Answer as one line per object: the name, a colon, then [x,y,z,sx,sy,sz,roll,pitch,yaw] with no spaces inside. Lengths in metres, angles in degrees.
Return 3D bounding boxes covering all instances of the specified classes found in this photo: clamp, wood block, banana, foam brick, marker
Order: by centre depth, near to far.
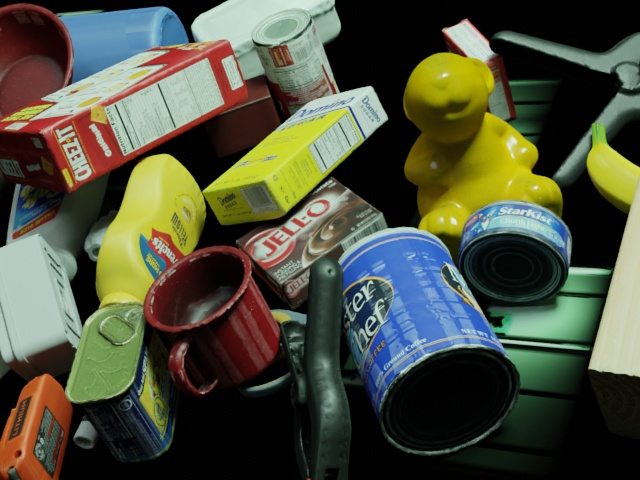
wood block: [0.255,0.029,0.723,0.091,0.090,0.206,4,55,30]
clamp: [-0.004,0.110,0.789,0.039,0.120,0.171,3,68,-9]
banana: [0.288,-0.040,0.842,0.198,0.037,0.069,24,90,35]
marker: [-0.178,0.124,0.908,0.020,0.020,0.121,-4,42,22]
clamp: [0.268,-0.126,0.943,0.210,0.036,0.164,-8,68,-2]
foam brick: [-0.084,-0.132,1.133,0.078,0.051,0.053,-19,38,4]

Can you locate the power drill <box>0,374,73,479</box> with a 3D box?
power drill: [-0.303,0.170,0.888,0.188,0.057,0.184,-16,40,12]

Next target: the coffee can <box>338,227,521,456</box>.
coffee can: [0.072,0.071,0.779,0.103,0.103,0.140,-23,39,0]

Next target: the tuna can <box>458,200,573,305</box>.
tuna can: [0.150,0.011,0.825,0.086,0.086,0.033,-4,44,23]

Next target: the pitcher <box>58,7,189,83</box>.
pitcher: [-0.281,-0.196,1.250,0.243,0.149,0.145,-6,-3,16]

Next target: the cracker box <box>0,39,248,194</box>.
cracker box: [-0.200,-0.124,1.050,0.213,0.072,0.164,-33,23,-28]

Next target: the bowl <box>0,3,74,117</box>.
bowl: [-0.330,-0.174,1.164,0.162,0.055,0.162,-5,71,15]

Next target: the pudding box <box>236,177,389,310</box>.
pudding box: [-0.006,0.001,0.950,0.113,0.039,0.090,-33,38,-14]

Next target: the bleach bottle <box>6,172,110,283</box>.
bleach bottle: [-0.267,-0.029,1.096,0.102,0.068,0.251,-17,41,9]

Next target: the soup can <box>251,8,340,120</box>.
soup can: [-0.025,-0.183,1.123,0.068,0.102,0.068,-14,39,12]

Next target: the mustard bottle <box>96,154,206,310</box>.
mustard bottle: [-0.157,0.016,0.961,0.058,0.096,0.191,-6,41,19]

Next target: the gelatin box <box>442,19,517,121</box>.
gelatin box: [0.153,-0.162,1.034,0.030,0.073,0.089,-25,39,-3]

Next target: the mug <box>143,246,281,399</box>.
mug: [-0.085,0.073,0.845,0.093,0.081,0.117,-6,41,26]

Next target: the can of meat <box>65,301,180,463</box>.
can of meat: [-0.152,0.115,0.853,0.057,0.084,0.102,-12,40,13]

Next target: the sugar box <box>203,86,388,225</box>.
sugar box: [-0.021,-0.082,1.015,0.094,0.048,0.176,-7,32,45]

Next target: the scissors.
scissors: [0.009,0.061,0.893,0.201,0.016,0.096,-34,40,-14]
